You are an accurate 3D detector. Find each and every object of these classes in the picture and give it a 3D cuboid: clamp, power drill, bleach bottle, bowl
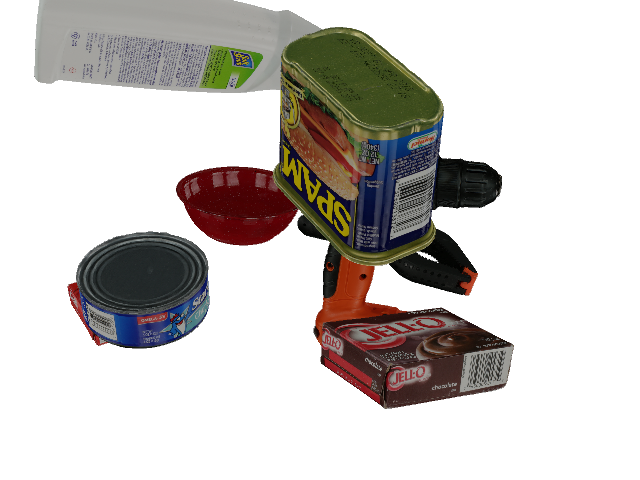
[{"bbox_3d":[0.086,0.001,1.255,0.210,0.036,0.164,38,43,26],"label":"clamp"},{"bbox_3d":[0.065,0.009,0.963,0.184,0.188,0.057,5,18,11],"label":"power drill"},{"bbox_3d":[-0.100,-0.157,0.867,0.250,0.068,0.103,7,-26,-13],"label":"bleach bottle"},{"bbox_3d":[-0.099,-0.037,1.317,0.162,0.055,0.162,4,25,-2],"label":"bowl"}]

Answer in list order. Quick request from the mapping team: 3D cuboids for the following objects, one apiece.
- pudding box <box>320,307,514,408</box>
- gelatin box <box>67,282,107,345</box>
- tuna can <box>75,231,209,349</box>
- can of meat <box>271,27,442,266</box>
[{"bbox_3d":[0.069,0.084,0.783,0.113,0.039,0.090,-3,17,-31],"label":"pudding box"},{"bbox_3d":[-0.190,0.058,1.032,0.089,0.030,0.073,-18,39,-23],"label":"gelatin box"},{"bbox_3d":[-0.116,0.032,0.705,0.086,0.034,0.086,0,36,0],"label":"tuna can"},{"bbox_3d":[0.018,-0.051,0.558,0.057,0.084,0.102,-21,46,-25],"label":"can of meat"}]
